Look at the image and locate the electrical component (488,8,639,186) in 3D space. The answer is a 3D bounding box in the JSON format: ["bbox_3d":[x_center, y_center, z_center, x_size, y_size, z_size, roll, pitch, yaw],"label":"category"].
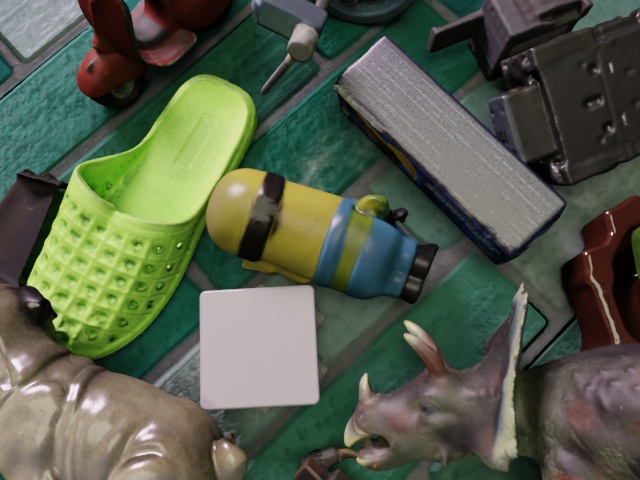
[{"bbox_3d":[0.208,-0.108,0.436,0.134,0.058,0.114,-23,97,-3],"label":"electrical component"}]

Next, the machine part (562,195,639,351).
[{"bbox_3d":[0.283,0.044,0.418,0.179,0.056,0.179,0,77,1],"label":"machine part"}]

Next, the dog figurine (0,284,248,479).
[{"bbox_3d":[-0.156,0.104,0.363,0.172,0.121,0.190,-21,95,-4],"label":"dog figurine"}]

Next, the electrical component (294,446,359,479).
[{"bbox_3d":[0.021,0.206,0.401,0.102,0.045,0.078,36,110,11],"label":"electrical component"}]

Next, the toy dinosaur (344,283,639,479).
[{"bbox_3d":[0.207,0.121,0.296,0.405,0.131,0.192,-7,96,43],"label":"toy dinosaur"}]

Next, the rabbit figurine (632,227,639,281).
[{"bbox_3d":[0.307,0.049,0.336,0.159,0.121,0.170,-7,73,-18],"label":"rabbit figurine"}]

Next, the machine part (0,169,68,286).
[{"bbox_3d":[-0.266,0.003,0.456,0.084,0.039,0.139,26,82,13],"label":"machine part"}]

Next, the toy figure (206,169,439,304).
[{"bbox_3d":[0.001,-0.005,0.421,0.180,0.089,0.082,21,71,9],"label":"toy figure"}]

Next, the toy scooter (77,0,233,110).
[{"bbox_3d":[-0.145,-0.201,0.445,0.075,0.135,0.184,37,81,10],"label":"toy scooter"}]

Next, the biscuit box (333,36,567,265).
[{"bbox_3d":[0.102,-0.071,0.443,0.063,0.059,0.203,-43,79,1],"label":"biscuit box"}]

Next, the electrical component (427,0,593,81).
[{"bbox_3d":[0.157,-0.178,0.460,0.119,0.074,0.048,-22,77,-7],"label":"electrical component"}]

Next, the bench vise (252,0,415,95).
[{"bbox_3d":[-0.004,-0.244,0.447,0.223,0.129,0.240,25,60,-12],"label":"bench vise"}]
